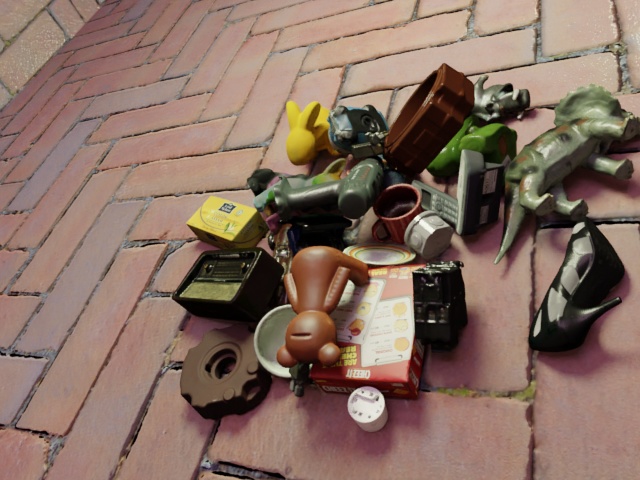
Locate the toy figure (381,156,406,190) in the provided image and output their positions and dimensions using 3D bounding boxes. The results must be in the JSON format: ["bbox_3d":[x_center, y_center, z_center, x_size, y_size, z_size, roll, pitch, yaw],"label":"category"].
[{"bbox_3d":[0.137,-0.135,1.140,0.064,0.057,0.155,-7,37,-12],"label":"toy figure"}]

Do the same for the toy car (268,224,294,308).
[{"bbox_3d":[-0.074,0.046,1.090,0.089,0.053,0.202,-8,46,18],"label":"toy car"}]

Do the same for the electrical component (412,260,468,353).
[{"bbox_3d":[0.188,0.103,0.834,0.058,0.134,0.115,-2,6,30],"label":"electrical component"}]

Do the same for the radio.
[{"bbox_3d":[-0.181,0.085,1.053,0.230,0.073,0.131,-3,51,46],"label":"radio"}]

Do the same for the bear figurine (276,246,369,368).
[{"bbox_3d":[0.005,0.113,0.857,0.120,0.131,0.196,-14,62,26],"label":"bear figurine"}]

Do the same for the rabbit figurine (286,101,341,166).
[{"bbox_3d":[-0.020,-0.240,1.234,0.122,0.162,0.173,9,38,25],"label":"rabbit figurine"}]

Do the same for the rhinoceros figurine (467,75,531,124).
[{"bbox_3d":[0.354,-0.296,1.163,0.190,0.073,0.112,-4,47,25],"label":"rhinoceros figurine"}]

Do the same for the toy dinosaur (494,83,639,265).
[{"bbox_3d":[0.415,-0.133,0.954,0.405,0.131,0.192,-36,31,0],"label":"toy dinosaur"}]

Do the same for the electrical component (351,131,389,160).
[{"bbox_3d":[0.101,-0.191,1.078,0.078,0.045,0.102,-7,14,7],"label":"electrical component"}]

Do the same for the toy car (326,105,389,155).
[{"bbox_3d":[0.075,-0.234,1.198,0.103,0.161,0.109,-39,66,49],"label":"toy car"}]

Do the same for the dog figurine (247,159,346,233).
[{"bbox_3d":[-0.038,-0.115,1.186,0.219,0.108,0.192,-24,40,1],"label":"dog figurine"}]

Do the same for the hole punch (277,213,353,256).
[{"bbox_3d":[-0.002,-0.003,1.059,0.142,0.092,0.116,-9,18,-17],"label":"hole punch"}]

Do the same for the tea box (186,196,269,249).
[{"bbox_3d":[-0.212,-0.033,1.226,0.170,0.068,0.098,16,59,39],"label":"tea box"}]

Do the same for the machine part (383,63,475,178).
[{"bbox_3d":[0.216,-0.243,1.089,0.201,0.087,0.201,-51,10,36],"label":"machine part"}]

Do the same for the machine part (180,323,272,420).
[{"bbox_3d":[-0.169,0.231,0.964,0.179,0.056,0.179,-16,43,16],"label":"machine part"}]

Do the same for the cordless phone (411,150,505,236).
[{"bbox_3d":[0.239,-0.102,0.995,0.089,0.146,0.184,-19,31,-28],"label":"cordless phone"}]

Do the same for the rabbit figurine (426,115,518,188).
[{"bbox_3d":[0.289,-0.179,1.062,0.170,0.121,0.159,-3,44,46],"label":"rabbit figurine"}]

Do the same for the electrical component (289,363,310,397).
[{"bbox_3d":[-0.033,0.202,0.873,0.063,0.021,0.094,168,111,-74],"label":"electrical component"}]

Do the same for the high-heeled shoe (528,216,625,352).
[{"bbox_3d":[0.383,0.067,0.832,0.145,0.086,0.249,-40,14,34],"label":"high-heeled shoe"}]

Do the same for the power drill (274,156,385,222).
[{"bbox_3d":[0.022,-0.100,1.042,0.207,0.085,0.232,-3,27,8],"label":"power drill"}]
